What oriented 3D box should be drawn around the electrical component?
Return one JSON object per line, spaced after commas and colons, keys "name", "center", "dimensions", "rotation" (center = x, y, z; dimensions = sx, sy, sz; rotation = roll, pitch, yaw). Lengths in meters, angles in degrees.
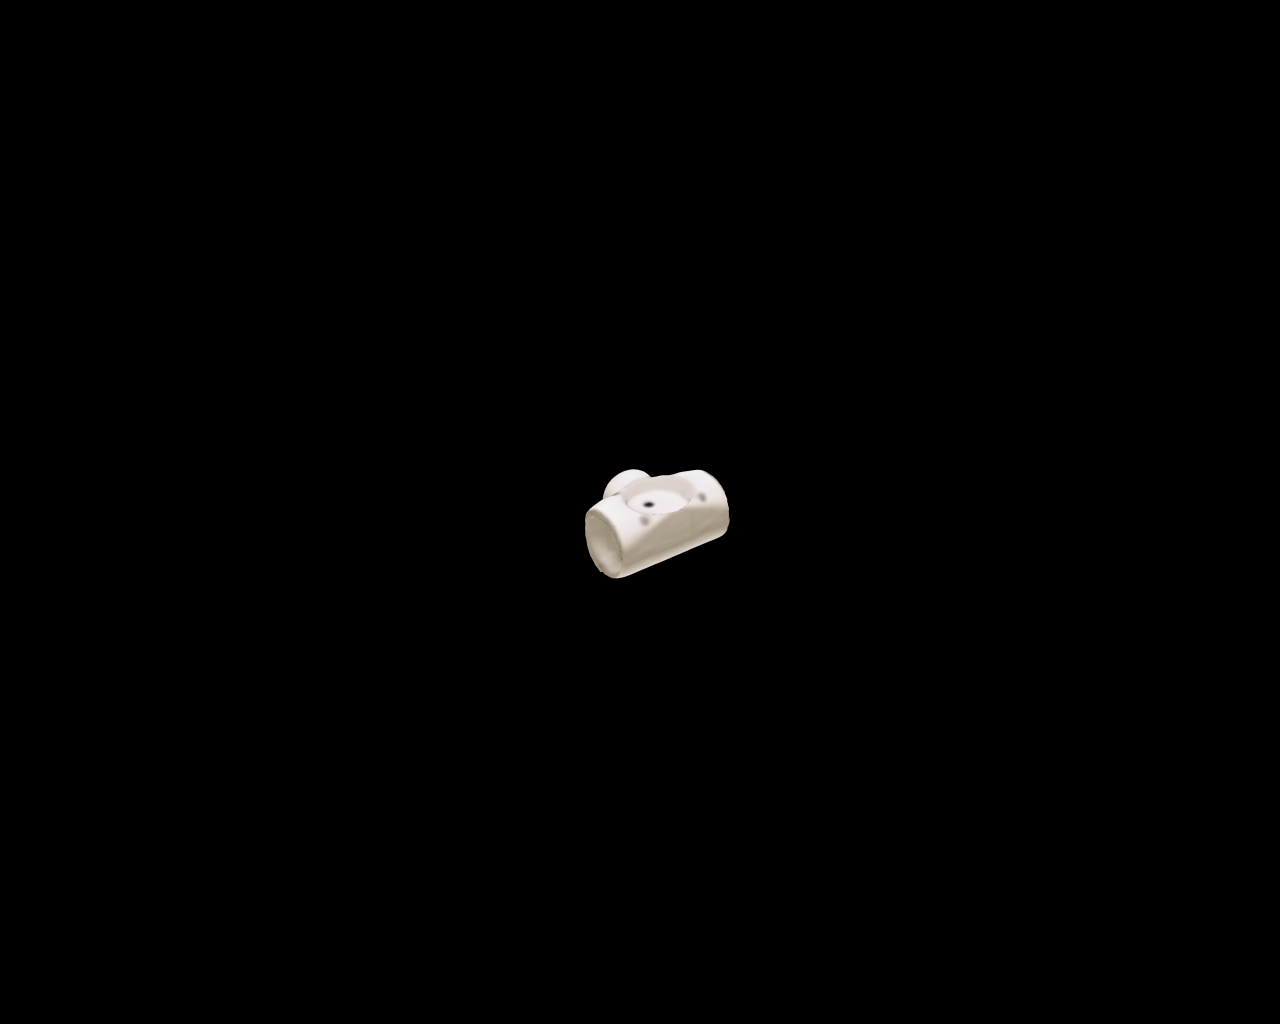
{"name": "electrical component", "center": [0.001, -0.003, 0.650], "dimensions": [0.077, 0.044, 0.079], "rotation": [-21, 41, -26]}
